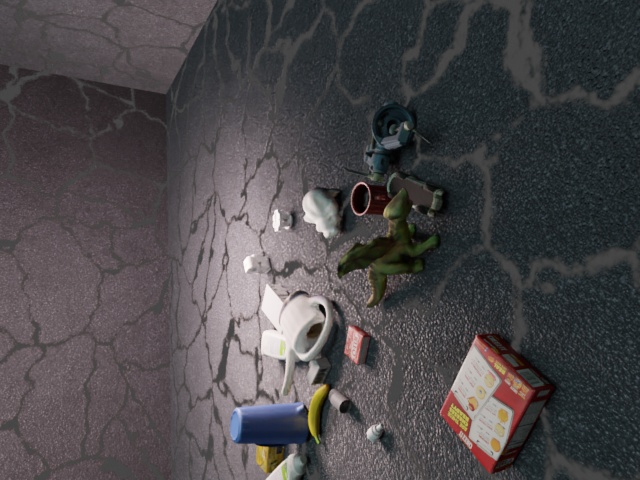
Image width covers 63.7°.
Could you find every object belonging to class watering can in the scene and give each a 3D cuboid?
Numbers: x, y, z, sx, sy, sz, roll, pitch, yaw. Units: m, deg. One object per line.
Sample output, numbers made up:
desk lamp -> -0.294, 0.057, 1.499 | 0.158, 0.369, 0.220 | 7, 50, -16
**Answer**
watering can -> -0.073, 0.316, 1.690 | 0.344, 0.103, 0.228 | -59, 38, 14

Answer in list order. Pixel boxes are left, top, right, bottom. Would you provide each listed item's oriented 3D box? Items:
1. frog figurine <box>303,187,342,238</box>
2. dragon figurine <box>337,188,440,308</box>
frog figurine -> 0.005, -0.082, 1.626 | 0.136, 0.121, 0.163 | -19, 57, 37
dragon figurine -> 0.139, 0.046, 1.273 | 0.124, 0.243, 0.402 | 56, 131, 38
